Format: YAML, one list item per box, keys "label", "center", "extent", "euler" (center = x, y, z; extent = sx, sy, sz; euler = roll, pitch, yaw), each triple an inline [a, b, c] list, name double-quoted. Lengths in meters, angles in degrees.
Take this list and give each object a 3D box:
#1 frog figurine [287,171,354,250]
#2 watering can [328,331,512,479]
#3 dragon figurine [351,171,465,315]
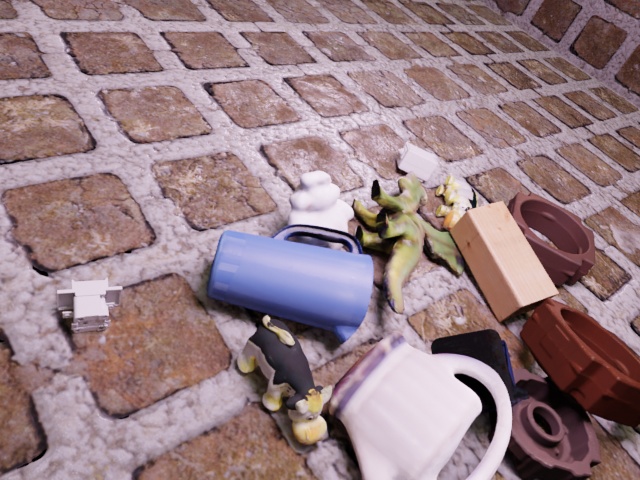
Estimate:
- label: "frog figurine"
  center: [0.003, -0.046, 0.914]
  extent: [0.138, 0.125, 0.156]
  euler: [-8, -38, -34]
- label: "watering can"
  center: [0.102, 0.263, 0.672]
  extent: [0.227, 0.101, 0.353]
  euler: [36, 57, 25]
- label: "dragon figurine"
  center: [0.192, 0.001, 1.007]
  extent: [0.242, 0.420, 0.120]
  euler: [16, -48, -22]
